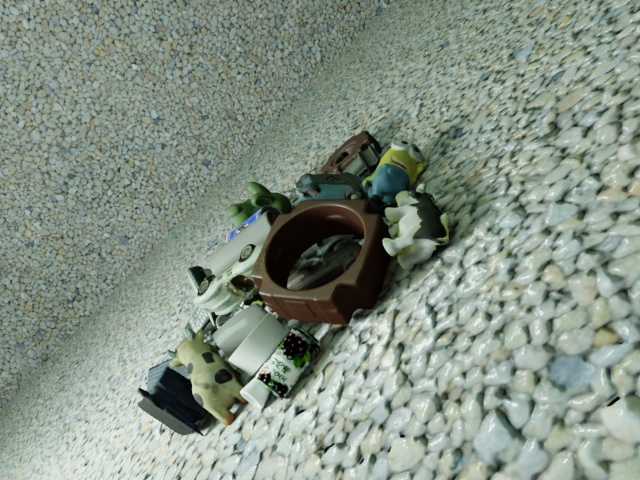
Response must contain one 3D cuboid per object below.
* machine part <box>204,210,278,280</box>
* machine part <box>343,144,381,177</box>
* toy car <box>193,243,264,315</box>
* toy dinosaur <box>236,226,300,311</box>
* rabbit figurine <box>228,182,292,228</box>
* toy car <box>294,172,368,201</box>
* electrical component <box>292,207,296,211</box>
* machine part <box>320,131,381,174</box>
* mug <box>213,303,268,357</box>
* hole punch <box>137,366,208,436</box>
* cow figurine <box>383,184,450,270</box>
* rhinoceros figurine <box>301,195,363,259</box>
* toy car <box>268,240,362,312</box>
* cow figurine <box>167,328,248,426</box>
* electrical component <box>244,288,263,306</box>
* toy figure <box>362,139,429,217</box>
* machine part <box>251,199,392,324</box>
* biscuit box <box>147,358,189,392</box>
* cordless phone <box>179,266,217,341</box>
[{"bbox_3d":[-0.145,0.016,1.106,0.243,0.079,0.079,-37,21,20],"label":"machine part"},{"bbox_3d":[0.086,-0.158,1.247,0.139,0.039,0.084,-41,46,20],"label":"machine part"},{"bbox_3d":[-0.151,0.076,1.000,0.202,0.073,0.056,-38,40,20],"label":"toy car"},{"bbox_3d":[-0.128,0.067,1.190,0.472,0.105,0.198,-3,54,56],"label":"toy dinosaur"},{"bbox_3d":[-0.168,-0.091,1.508,0.170,0.158,0.121,-26,46,-5],"label":"rabbit figurine"},{"bbox_3d":[0.026,-0.083,1.141,0.109,0.162,0.102,-114,24,-62],"label":"toy car"},{"bbox_3d":[-0.013,-0.068,1.272,0.134,0.058,0.115,-46,17,2],"label":"electrical component"},{"bbox_3d":[0.074,-0.201,1.354,0.179,0.056,0.179,-39,19,17],"label":"machine part"},{"bbox_3d":[-0.145,0.168,1.034,0.107,0.080,0.110,-40,51,-4],"label":"mug"},{"bbox_3d":[-0.258,0.290,0.981,0.092,0.142,0.116,-54,8,-30],"label":"hole punch"},{"bbox_3d":[0.156,-0.036,0.840,0.098,0.068,0.167,-28,29,29],"label":"cow figurine"},{"bbox_3d":[0.034,-0.012,1.056,0.190,0.073,0.112,-25,37,44],"label":"rhinoceros figurine"},{"bbox_3d":[-0.010,0.063,0.959,0.202,0.053,0.089,-29,27,2],"label":"toy car"},{"bbox_3d":[-0.206,0.237,0.970,0.085,0.127,0.195,-46,21,-7],"label":"cow figurine"},{"bbox_3d":[-0.116,0.075,1.055,0.102,0.045,0.078,-28,43,27],"label":"electrical component"},{"bbox_3d":[0.137,-0.121,1.032,0.089,0.082,0.180,-19,35,49],"label":"toy figure"},{"bbox_3d":[0.006,0.033,0.876,0.201,0.087,0.201,1,54,30],"label":"machine part"},{"bbox_3d":[-0.294,0.284,1.131,0.203,0.059,0.063,-29,54,42],"label":"biscuit box"},{"bbox_3d":[-0.306,0.168,1.326,0.184,0.088,0.147,-50,59,25],"label":"cordless phone"}]
